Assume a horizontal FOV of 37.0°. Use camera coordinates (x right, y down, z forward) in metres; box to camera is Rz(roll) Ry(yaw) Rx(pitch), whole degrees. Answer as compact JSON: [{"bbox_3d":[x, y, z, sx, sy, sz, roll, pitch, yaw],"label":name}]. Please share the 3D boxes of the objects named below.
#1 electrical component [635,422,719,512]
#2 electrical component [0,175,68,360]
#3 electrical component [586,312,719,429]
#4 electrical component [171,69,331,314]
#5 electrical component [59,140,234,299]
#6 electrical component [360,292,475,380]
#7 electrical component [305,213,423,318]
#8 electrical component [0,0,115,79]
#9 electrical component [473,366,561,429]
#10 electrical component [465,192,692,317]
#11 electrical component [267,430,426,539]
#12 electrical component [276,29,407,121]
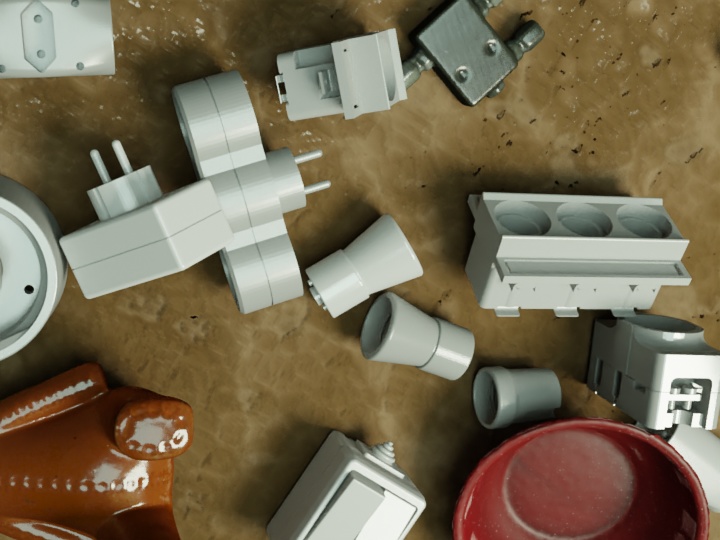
[{"bbox_3d":[0.218,0.143,0.741,0.077,0.044,0.079,37,90,-18],"label":"electrical component"},{"bbox_3d":[-0.217,0.002,0.591,0.108,0.060,0.108,-3,102,-14],"label":"electrical component"},{"bbox_3d":[0.190,0.061,0.693,0.050,0.089,0.055,2,101,-15],"label":"electrical component"},{"bbox_3d":[-0.054,-0.049,0.627,0.074,0.052,0.138,-18,105,-10],"label":"electrical component"},{"bbox_3d":[-0.126,-0.034,0.593,0.047,0.083,0.075,-35,106,-51],"label":"electrical component"},{"bbox_3d":[0.039,0.045,0.677,0.065,0.044,0.044,21,95,-22],"label":"electrical component"},{"bbox_3d":[0.000,0.000,0.658,0.065,0.044,0.044,-31,107,-2],"label":"electrical component"},{"bbox_3d":[-0.175,-0.144,0.582,0.077,0.043,0.079,-5,102,-13],"label":"electrical component"},{"bbox_3d":[0.103,0.082,0.702,0.046,0.040,0.040,-2,102,-20],"label":"electrical component"},{"bbox_3d":[0.132,-0.009,0.674,0.121,0.078,0.063,1,130,-15],"label":"electrical component"},{"bbox_3d":[-0.005,0.151,0.676,0.062,0.061,0.096,34,91,-18],"label":"electrical component"},{"bbox_3d":[-0.011,-0.110,0.616,0.064,0.081,0.042,-8,103,17],"label":"electrical component"}]
